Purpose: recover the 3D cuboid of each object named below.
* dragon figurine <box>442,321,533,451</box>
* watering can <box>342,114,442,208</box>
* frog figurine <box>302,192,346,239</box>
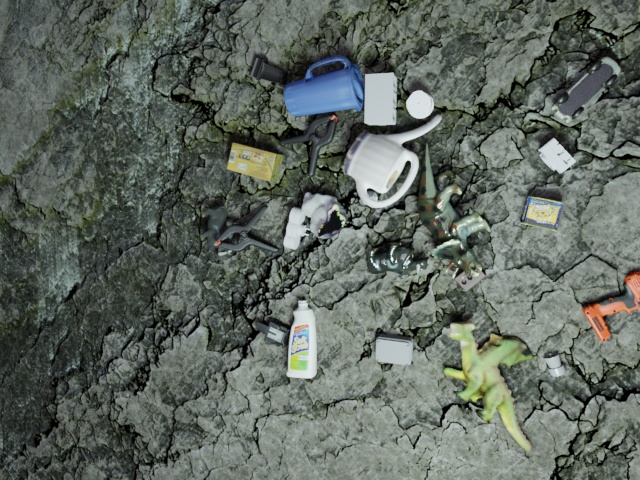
[{"bbox_3d":[0.524,0.397,1.512,0.411,0.122,0.242,41,96,4],"label":"dragon figurine"},{"bbox_3d":[0.209,-0.269,1.586,0.226,0.103,0.349,30,86,18],"label":"watering can"},{"bbox_3d":[0.005,-0.084,1.674,0.162,0.122,0.135,39,118,50],"label":"frog figurine"}]
